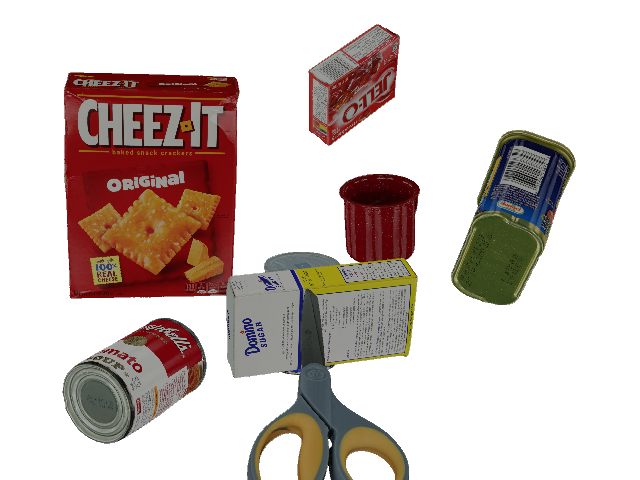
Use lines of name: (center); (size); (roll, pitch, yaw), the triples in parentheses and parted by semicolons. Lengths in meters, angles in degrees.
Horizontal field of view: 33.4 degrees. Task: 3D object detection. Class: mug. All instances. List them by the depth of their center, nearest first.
mug: (0.077, -0.027, 1.257); (0.093, 0.081, 0.117); (17, 33, 33)

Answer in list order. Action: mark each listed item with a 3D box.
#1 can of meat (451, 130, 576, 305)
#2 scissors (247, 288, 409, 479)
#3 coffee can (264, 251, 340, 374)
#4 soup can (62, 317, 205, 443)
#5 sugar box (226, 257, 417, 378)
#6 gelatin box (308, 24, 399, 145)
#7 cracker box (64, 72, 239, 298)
can of meat: (0.137, -0.013, 0.768); (0.057, 0.083, 0.102); (22, -36, 8)
scissors: (0.014, 0.092, 0.629); (0.096, 0.016, 0.201); (13, 32, 8)
coffee can: (-0.026, 0.098, 1.455); (0.103, 0.140, 0.103); (1, 19, -1)
soup can: (-0.146, 0.110, 0.845); (0.069, 0.068, 0.102); (0, 15, 28)
sugar box: (0.000, 0.072, 1.010); (0.176, 0.093, 0.048); (-4, 29, -12)
gelatin box: (0.030, -0.136, 0.931); (0.089, 0.073, 0.030); (-38, 61, -26)
cracker box: (-0.164, -0.051, 1.044); (0.164, 0.214, 0.072); (0, 22, -9)
